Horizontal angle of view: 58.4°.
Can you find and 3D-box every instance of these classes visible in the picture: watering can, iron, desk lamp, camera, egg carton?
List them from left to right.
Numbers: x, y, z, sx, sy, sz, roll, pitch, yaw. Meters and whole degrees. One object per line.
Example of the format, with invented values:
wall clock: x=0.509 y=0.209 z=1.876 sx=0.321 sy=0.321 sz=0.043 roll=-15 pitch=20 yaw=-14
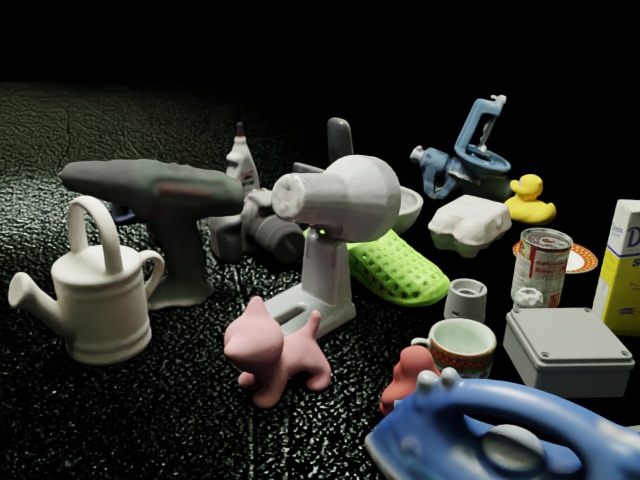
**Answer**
watering can: x=-0.266 y=0.045 z=0.673 sx=0.100 sy=0.194 sz=0.173 roll=10 pitch=26 yaw=20
camera: x=-0.093 y=-0.019 z=0.930 sx=0.143 sy=0.101 sz=0.136 roll=-13 pitch=28 yaw=-27
desk lamp: x=0.007 y=0.003 z=0.752 sx=0.117 sy=0.214 sz=0.204 roll=20 pitch=31 yaw=36
egg carton: x=0.263 y=-0.026 z=0.996 sx=0.107 sy=0.069 sz=0.151 roll=20 pitch=31 yaw=35
iron: x=0.152 y=0.172 z=0.474 sx=0.257 sy=0.141 sz=0.119 roll=16 pitch=29 yaw=29

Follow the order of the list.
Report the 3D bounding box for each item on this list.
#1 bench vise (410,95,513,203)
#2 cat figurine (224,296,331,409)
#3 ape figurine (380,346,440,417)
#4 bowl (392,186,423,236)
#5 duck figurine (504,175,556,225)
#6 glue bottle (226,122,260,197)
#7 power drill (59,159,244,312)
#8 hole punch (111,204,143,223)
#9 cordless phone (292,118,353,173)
bench vise: x=0.295 y=-0.183 z=1.159 sx=0.207 sy=0.220 sz=0.121 roll=0 pitch=25 yaw=-3
cat figurine: x=-0.051 y=0.115 z=0.621 sx=0.128 sy=0.118 sz=0.067 roll=-14 pitch=29 yaw=-29
ape figurine: x=0.098 y=0.148 z=0.585 sx=0.078 sy=0.092 sz=0.076 roll=-9 pitch=26 yaw=-19
bowl: x=0.098 y=-0.043 z=1.021 sx=0.167 sy=0.075 sz=0.167 roll=1 pitch=25 yaw=0
duck figurine: x=0.406 y=-0.082 z=1.102 sx=0.078 sy=0.086 sz=0.104 roll=-17 pitch=30 yaw=-34
glue bottle: x=-0.153 y=-0.143 z=1.111 sx=0.037 sy=0.173 sz=0.078 roll=16 pitch=29 yaw=30
power drill: x=-0.216 y=-0.011 z=0.781 sx=0.230 sy=0.208 sz=0.075 roll=-7 pitch=26 yaw=-17
hole punch: x=-0.350 y=-0.092 z=1.092 sx=0.101 sy=0.091 sz=0.108 roll=-9 pitch=27 yaw=-21
cordless phone: x=0.012 y=-0.156 z=1.130 sx=0.147 sy=0.185 sz=0.094 roll=20 pitch=31 yaw=36
